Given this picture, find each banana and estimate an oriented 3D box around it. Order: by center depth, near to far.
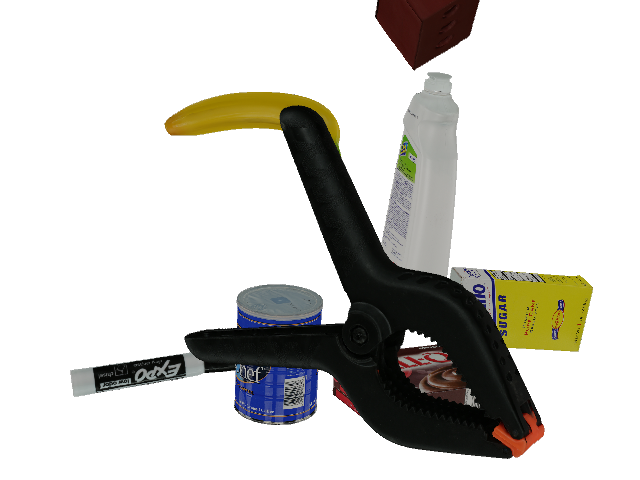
[{"bbox_3d":[-0.060,-0.122,1.072,0.198,0.037,0.069,11,46,22],"label":"banana"}]

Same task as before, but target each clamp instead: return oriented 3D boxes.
[{"bbox_3d":[0.028,0.035,0.561,0.210,0.165,0.036,29,24,25],"label":"clamp"}]

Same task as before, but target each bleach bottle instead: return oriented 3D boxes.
[{"bbox_3d":[0.123,-0.067,1.239,0.068,0.251,0.103,-2,23,-21],"label":"bleach bottle"}]

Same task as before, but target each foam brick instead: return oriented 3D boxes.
[{"bbox_3d":[0.074,-0.166,0.739,0.053,0.051,0.078,-31,-14,-8],"label":"foam brick"}]

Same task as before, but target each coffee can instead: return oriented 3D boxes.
[{"bbox_3d":[-0.051,0.135,1.282,0.103,0.140,0.103,3,18,-1],"label":"coffee can"}]

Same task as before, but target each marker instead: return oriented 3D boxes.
[{"bbox_3d":[-0.116,0.092,0.759,0.121,0.020,0.020,-8,2,-14],"label":"marker"}]

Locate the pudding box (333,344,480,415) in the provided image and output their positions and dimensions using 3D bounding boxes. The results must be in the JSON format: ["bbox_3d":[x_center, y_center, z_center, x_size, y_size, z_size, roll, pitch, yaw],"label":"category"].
[{"bbox_3d":[0.078,0.113,0.820,0.113,0.039,0.090,-1,15,-27],"label":"pudding box"}]

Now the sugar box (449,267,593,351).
[{"bbox_3d":[0.245,0.087,1.338,0.176,0.093,0.048,3,19,-14],"label":"sugar box"}]
